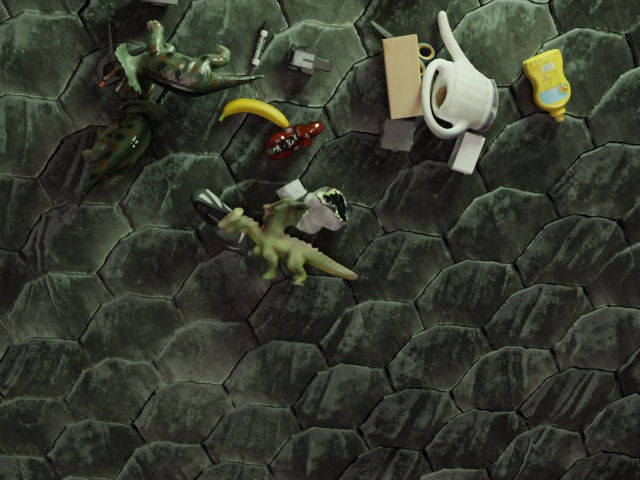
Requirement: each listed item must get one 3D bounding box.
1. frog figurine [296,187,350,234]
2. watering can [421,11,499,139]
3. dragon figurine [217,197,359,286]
[{"bbox_3d":[0.005,-0.075,1.494,0.136,0.125,0.157,33,139,-18],"label":"frog figurine"},{"bbox_3d":[0.377,-0.428,1.380,0.223,0.103,0.351,14,79,-21],"label":"watering can"},{"bbox_3d":[-0.080,-0.005,1.445,0.410,0.125,0.237,7,127,0],"label":"dragon figurine"}]
